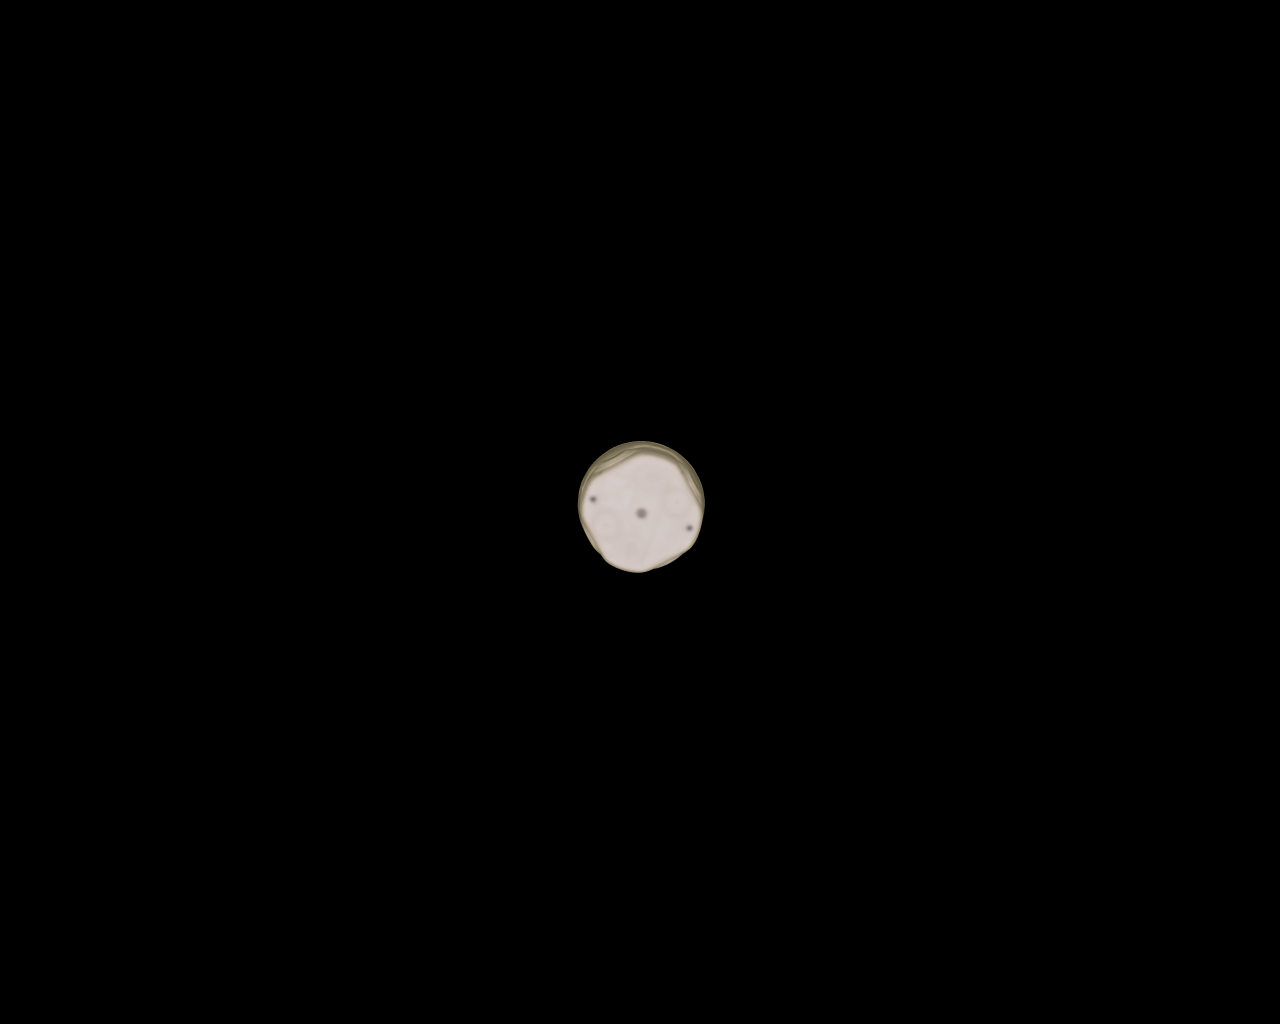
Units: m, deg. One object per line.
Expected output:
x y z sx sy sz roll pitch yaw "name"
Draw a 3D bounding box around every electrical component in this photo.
0.001 -0.003 0.650 0.080 0.080 0.051 0 8 0 "electrical component"
